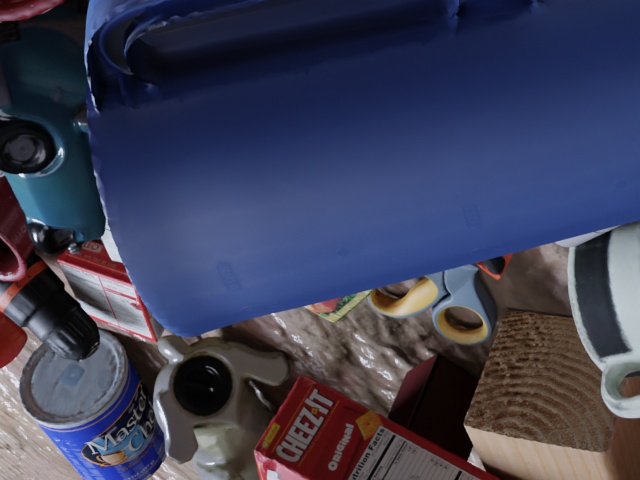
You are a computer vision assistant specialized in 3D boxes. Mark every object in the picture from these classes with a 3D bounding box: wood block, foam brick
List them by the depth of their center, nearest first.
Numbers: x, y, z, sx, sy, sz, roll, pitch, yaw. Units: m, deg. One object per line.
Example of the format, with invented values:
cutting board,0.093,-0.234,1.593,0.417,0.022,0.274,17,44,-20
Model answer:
wood block,0.174,0.147,0.714,0.090,0.090,0.206,6,144,30
foam brick,0.082,0.133,0.776,0.051,0.078,0.053,31,152,-9

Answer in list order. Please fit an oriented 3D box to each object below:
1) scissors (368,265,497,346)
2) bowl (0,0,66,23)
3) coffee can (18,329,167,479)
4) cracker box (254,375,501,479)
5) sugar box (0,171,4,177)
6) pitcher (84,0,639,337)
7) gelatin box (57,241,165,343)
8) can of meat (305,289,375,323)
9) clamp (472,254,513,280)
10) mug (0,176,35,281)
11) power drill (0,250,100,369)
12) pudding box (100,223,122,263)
scissors,0.102,0.021,0.652,0.096,0.016,0.202,36,148,-17
bowl,-0.154,-0.181,0.469,0.162,0.055,0.162,6,125,8
coffee can,-0.210,0.163,1.014,0.103,0.102,0.140,13,147,22
cracker box,0.063,0.198,0.731,0.214,0.072,0.164,26,152,16
sugar box,-0.218,-0.078,0.609,0.176,0.048,0.093,-140,25,-84
pitcher,0.040,-0.053,0.402,0.243,0.149,0.145,-12,101,13
gelatin box,-0.165,0.039,0.865,0.073,0.030,0.089,18,148,17
can of meat,-0.004,0.001,0.662,0.084,0.057,0.102,29,150,-9
clamp,0.017,-0.048,0.570,0.209,0.036,0.165,37,165,-21
mug,-0.237,-0.028,0.767,0.093,0.081,0.117,40,147,-22
power drill,-0.275,0.052,0.914,0.184,0.057,0.188,46,146,-1
pudding box,-0.114,-0.021,0.729,0.090,0.039,0.113,15,145,21
